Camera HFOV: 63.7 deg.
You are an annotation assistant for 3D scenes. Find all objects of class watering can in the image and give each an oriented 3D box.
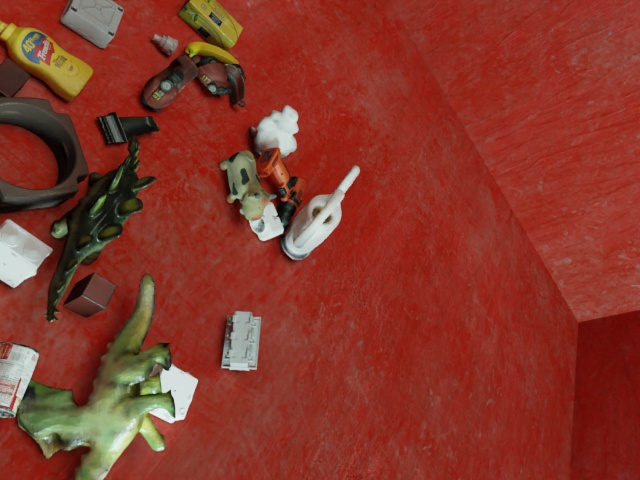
[{"bbox_3d":[0.004,-0.073,1.456,0.104,0.220,0.355,41,40,-4],"label":"watering can"}]

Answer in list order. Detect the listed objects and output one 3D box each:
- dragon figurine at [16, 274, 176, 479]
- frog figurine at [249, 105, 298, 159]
[{"bbox_3d":[-0.386,0.260,0.890,0.243,0.120,0.418,-3,62,-27],"label":"dragon figurine"},{"bbox_3d":[-0.116,-0.305,1.485,0.135,0.158,0.125,42,46,-28],"label":"frog figurine"}]
